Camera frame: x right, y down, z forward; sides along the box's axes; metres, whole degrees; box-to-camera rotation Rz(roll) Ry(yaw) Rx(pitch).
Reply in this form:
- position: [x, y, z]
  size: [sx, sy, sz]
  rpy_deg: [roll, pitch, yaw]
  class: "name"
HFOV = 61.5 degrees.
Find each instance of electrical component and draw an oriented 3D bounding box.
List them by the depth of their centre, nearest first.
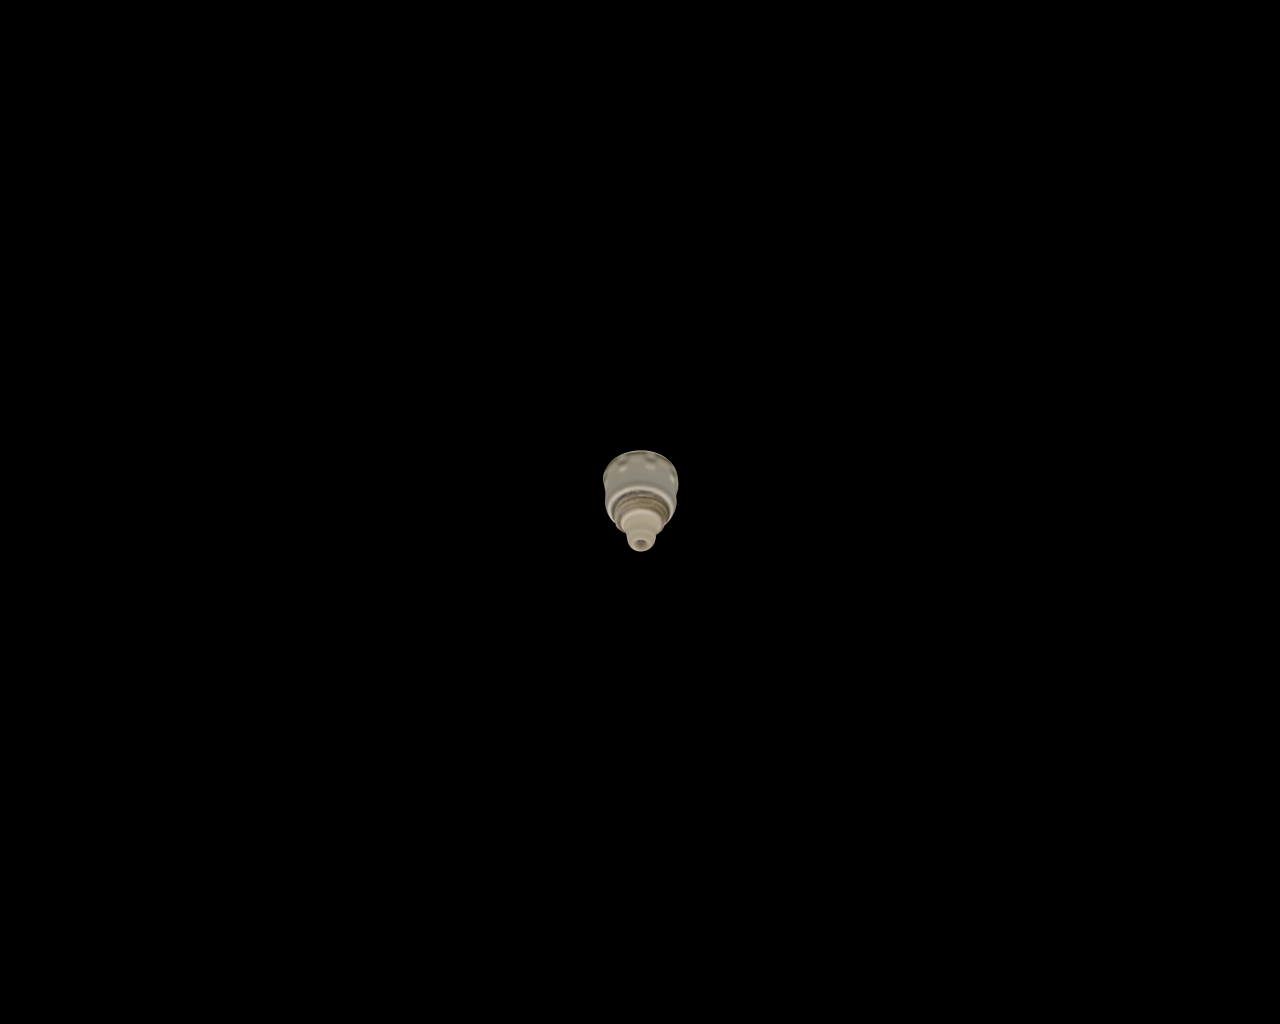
- position: [0.001, -0.003, 0.650]
  size: [0.048, 0.062, 0.048]
  rpy_deg: [0, -43, 0]
  class: "electrical component"
